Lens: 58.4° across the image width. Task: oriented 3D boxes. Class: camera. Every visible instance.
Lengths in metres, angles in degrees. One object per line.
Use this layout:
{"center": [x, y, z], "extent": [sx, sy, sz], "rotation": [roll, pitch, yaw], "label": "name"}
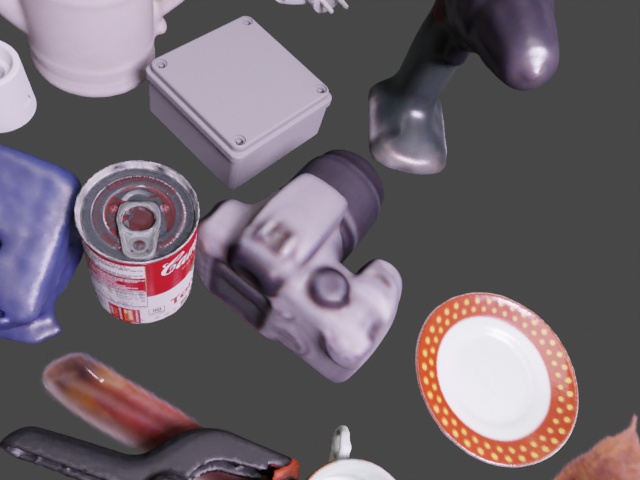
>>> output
{"center": [0.004, 0.001, 0.403], "extent": [0.143, 0.100, 0.137], "rotation": [37, 59, 6], "label": "camera"}

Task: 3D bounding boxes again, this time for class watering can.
{"center": [-0.178, -0.202, 0.409], "extent": [0.173, 0.194, 0.101], "rotation": [-32, 74, -27], "label": "watering can"}

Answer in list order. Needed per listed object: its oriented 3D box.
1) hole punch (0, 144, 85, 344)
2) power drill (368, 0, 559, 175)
{"center": [-0.205, 0.000, 0.351], "extent": [0.109, 0.091, 0.101], "rotation": [17, 59, -6], "label": "hole punch"}
{"center": [0.103, -0.148, 0.449], "extent": [0.076, 0.208, 0.229], "rotation": [7, 60, -11], "label": "power drill"}
